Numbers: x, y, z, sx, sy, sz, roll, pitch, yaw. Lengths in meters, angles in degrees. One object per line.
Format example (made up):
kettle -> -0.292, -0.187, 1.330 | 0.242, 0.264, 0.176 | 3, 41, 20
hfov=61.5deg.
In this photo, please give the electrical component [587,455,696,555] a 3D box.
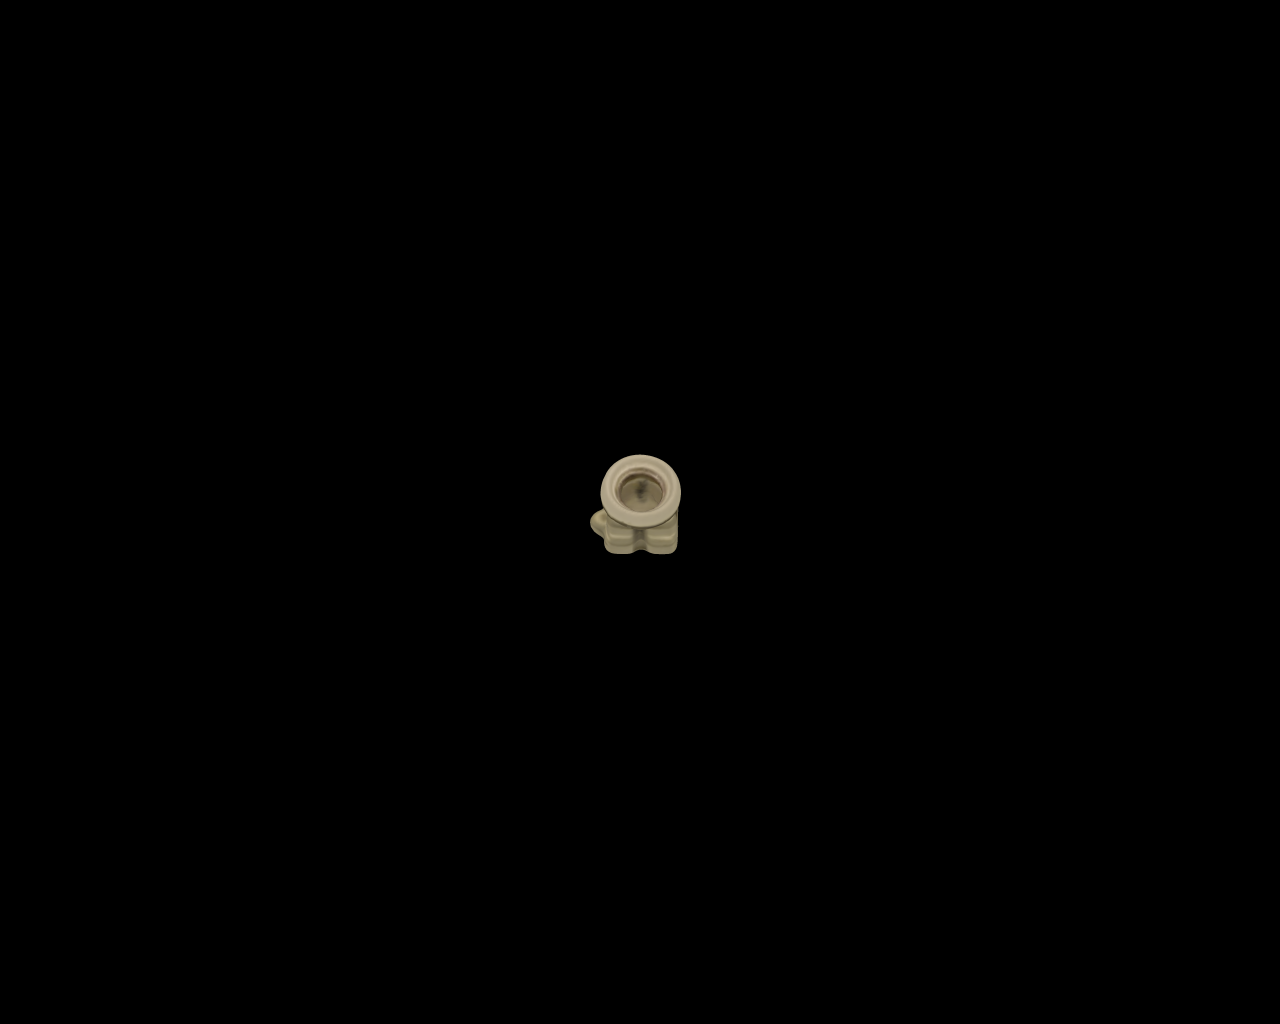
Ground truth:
electrical component -> 0.001, -0.003, 0.650 | 0.066, 0.048, 0.055 | 0, -28, 0
